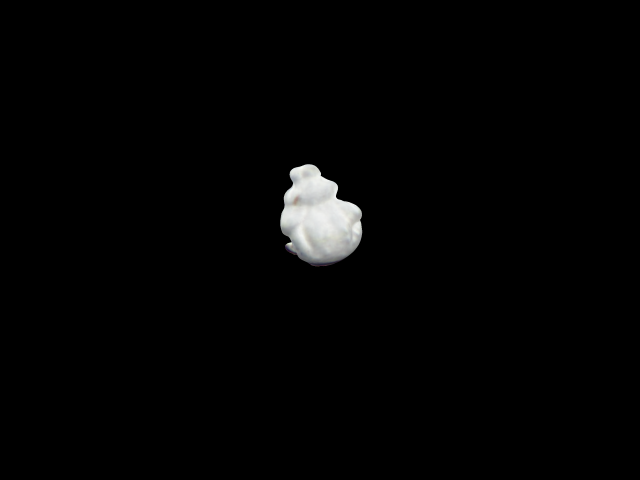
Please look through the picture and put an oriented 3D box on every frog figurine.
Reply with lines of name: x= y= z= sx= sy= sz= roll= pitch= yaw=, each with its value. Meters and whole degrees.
frog figurine: x=0.003 y=-0.043 z=0.850 sx=0.137 sy=0.156 sz=0.125 roll=-2 pitch=32 yaw=-3
